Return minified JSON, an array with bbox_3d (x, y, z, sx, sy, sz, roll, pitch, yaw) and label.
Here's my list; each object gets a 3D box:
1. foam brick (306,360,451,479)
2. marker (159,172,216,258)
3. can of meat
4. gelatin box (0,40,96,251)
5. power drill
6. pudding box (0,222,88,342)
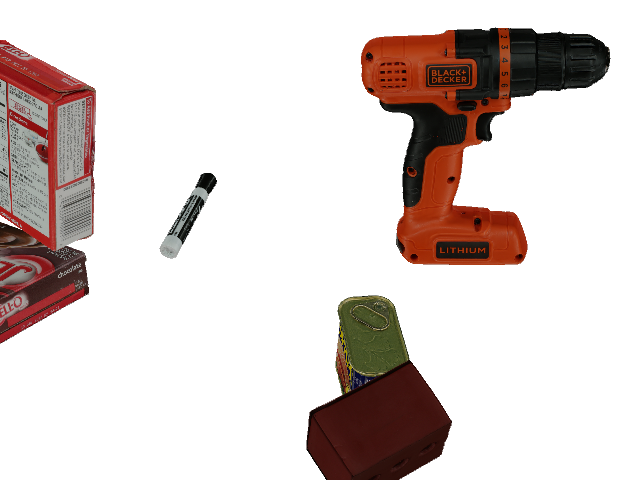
[{"bbox_3d":[0.036,0.124,0.681,0.078,0.051,0.053,-25,-32,-21],"label":"foam brick"},{"bbox_3d":[-0.135,-0.029,1.102,0.020,0.020,0.121,0,42,22],"label":"marker"},{"bbox_3d":[0.048,0.119,1.046,0.057,0.084,0.102,-4,42,-8],"label":"can of meat"},{"bbox_3d":[-0.150,-0.050,0.554,0.073,0.089,0.030,29,37,30],"label":"gelatin box"},{"bbox_3d":[0.126,-0.074,0.832,0.184,0.188,0.057,1,27,8],"label":"power drill"},{"bbox_3d":[-0.233,0.026,0.745,0.114,0.039,0.089,15,30,32],"label":"pudding box"}]
